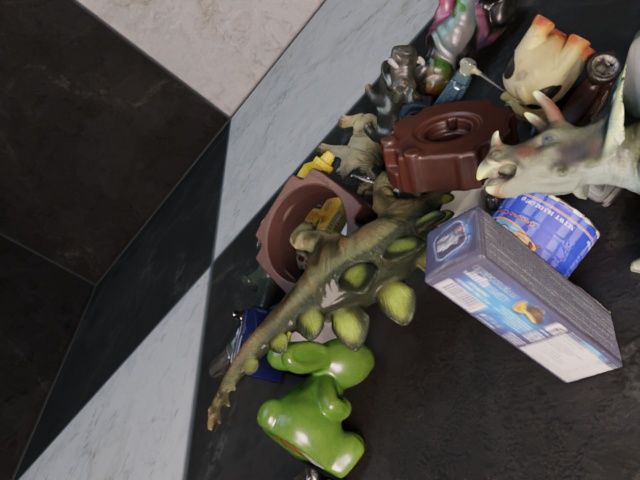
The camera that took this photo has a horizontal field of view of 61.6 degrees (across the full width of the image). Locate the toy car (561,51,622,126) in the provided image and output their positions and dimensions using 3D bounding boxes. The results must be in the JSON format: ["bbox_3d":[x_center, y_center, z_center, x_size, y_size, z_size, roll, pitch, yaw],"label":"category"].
[{"bbox_3d":[0.304,-0.136,0.656,0.053,0.089,0.202,37,90,22],"label":"toy car"}]

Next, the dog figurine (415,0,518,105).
[{"bbox_3d":[0.260,-0.348,0.993,0.109,0.191,0.219,-135,47,-63],"label":"dog figurine"}]

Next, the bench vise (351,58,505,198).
[{"bbox_3d":[0.174,-0.169,0.849,0.224,0.129,0.240,-49,-10,-47],"label":"bench vise"}]

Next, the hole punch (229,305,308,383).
[{"bbox_3d":[-0.078,0.173,0.898,0.092,0.142,0.116,-21,54,54],"label":"hole punch"}]

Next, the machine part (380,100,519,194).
[{"bbox_3d":[0.168,-0.125,0.695,0.179,0.056,0.179,-13,32,8],"label":"machine part"}]

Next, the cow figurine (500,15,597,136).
[{"bbox_3d":[0.286,-0.203,0.695,0.127,0.085,0.195,-56,-18,25],"label":"cow figurine"}]

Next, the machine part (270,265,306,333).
[{"bbox_3d":[-0.011,0.076,0.797,0.084,0.039,0.139,22,62,42],"label":"machine part"}]

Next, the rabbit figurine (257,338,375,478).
[{"bbox_3d":[-0.002,0.197,0.719,0.170,0.159,0.121,-54,12,-26],"label":"rabbit figurine"}]

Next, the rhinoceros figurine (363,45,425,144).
[{"bbox_3d":[0.134,-0.254,0.970,0.112,0.073,0.190,-121,30,-52],"label":"rhinoceros figurine"}]

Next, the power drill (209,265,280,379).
[{"bbox_3d":[-0.136,0.155,1.083,0.232,0.086,0.207,-35,27,34],"label":"power drill"}]

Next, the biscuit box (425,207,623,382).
[{"bbox_3d":[0.183,0.053,0.480,0.059,0.202,0.063,-35,30,40],"label":"biscuit box"}]

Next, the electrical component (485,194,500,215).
[{"bbox_3d":[0.230,-0.022,0.647,0.063,0.093,0.021,-26,27,-3],"label":"electrical component"}]

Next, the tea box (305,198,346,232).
[{"bbox_3d":[0.011,-0.034,1.070,0.098,0.068,0.170,-60,24,-8],"label":"tea box"}]

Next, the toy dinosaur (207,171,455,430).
[{"bbox_3d":[0.037,0.039,0.667,0.471,0.105,0.199,-41,27,-10],"label":"toy dinosaur"}]

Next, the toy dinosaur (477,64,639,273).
[{"bbox_3d":[0.337,-0.080,0.412,0.405,0.131,0.192,-13,74,43],"label":"toy dinosaur"}]

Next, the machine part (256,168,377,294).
[{"bbox_3d":[-0.002,-0.003,0.922,0.202,0.087,0.201,42,104,38],"label":"machine part"}]

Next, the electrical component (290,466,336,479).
[{"bbox_3d":[-0.018,0.348,0.645,0.134,0.058,0.115,-46,28,21],"label":"electrical component"}]

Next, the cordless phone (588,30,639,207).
[{"bbox_3d":[0.342,-0.125,0.573,0.184,0.088,0.147,-51,25,21],"label":"cordless phone"}]

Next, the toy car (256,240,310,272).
[{"bbox_3d":[-0.078,0.022,1.150,0.056,0.073,0.202,-57,24,-5],"label":"toy car"}]

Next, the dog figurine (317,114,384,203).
[{"bbox_3d":[0.103,-0.160,1.054,0.172,0.121,0.191,-53,38,11],"label":"dog figurine"}]
